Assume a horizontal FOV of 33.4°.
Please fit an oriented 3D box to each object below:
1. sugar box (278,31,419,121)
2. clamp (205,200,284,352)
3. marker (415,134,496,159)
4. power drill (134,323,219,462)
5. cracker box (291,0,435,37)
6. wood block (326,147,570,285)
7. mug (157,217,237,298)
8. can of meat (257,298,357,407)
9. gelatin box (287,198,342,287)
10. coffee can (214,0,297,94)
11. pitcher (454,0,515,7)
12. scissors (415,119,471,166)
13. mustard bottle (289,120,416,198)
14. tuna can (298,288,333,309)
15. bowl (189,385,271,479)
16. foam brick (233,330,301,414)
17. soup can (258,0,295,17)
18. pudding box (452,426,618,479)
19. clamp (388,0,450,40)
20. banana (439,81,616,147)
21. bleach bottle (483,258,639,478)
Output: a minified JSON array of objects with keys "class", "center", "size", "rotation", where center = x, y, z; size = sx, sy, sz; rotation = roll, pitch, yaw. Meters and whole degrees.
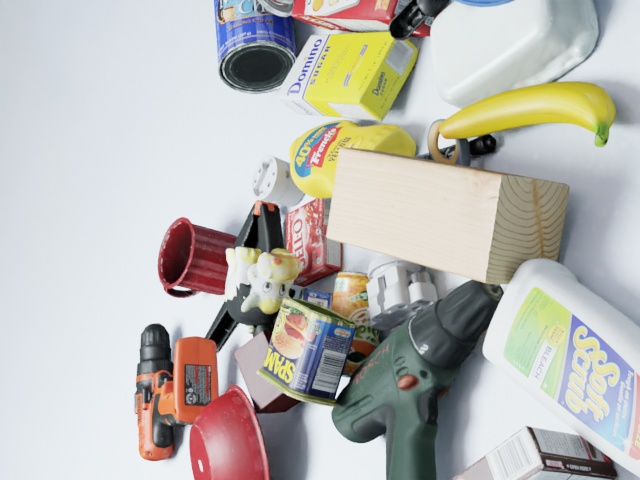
[{"class":"sugar box","center":[0.027,-0.187,1.206],"size":[0.177,0.048,0.093],"rotation":[15,73,54]},{"class":"clamp","center":[-0.089,0.057,1.303],"size":[0.165,0.036,0.210],"rotation":[-3,79,55]},{"class":"marker","center":[0.128,-0.084,1.056],"size":[0.121,0.020,0.020],"rotation":[-14,65,53]},{"class":"power drill","center":[-0.187,0.179,1.359],"size":[0.188,0.057,0.184],"rotation":[144,125,-58]},{"class":"cracker box","center":[0.068,-0.316,1.193],"size":[0.214,0.072,0.164],"rotation":[22,95,58]},{"class":"wood block","center":[0.108,-0.025,0.956],"size":[0.206,0.090,0.091],"rotation":[15,99,50]},{"class":"mug","center":[-0.157,0.033,1.371],"size":[0.117,0.081,0.093],"rotation":[-54,38,28]},{"class":"can of meat","center":[-0.012,0.107,1.047],"size":[0.102,0.057,0.084],"rotation":[21,94,64]},{"class":"gelatin box","center":[-0.008,0.002,1.212],"size":[0.073,0.030,0.089],"rotation":[-26,56,49]},{"class":"coffee can","center":[-0.084,-0.274,1.370],"size":[0.103,0.102,0.140],"rotation":[-38,48,42]},{"class":"pitcher","center":[0.165,-0.315,0.935],"size":[0.149,0.145,0.242],"rotation":[-38,27,43]},{"class":"scissors","center":[0.145,-0.048,0.998],"size":[0.202,0.016,0.096],"rotation":[35,116,49]},{"class":"mustard bottle","center":[0.019,-0.088,1.176],"size":[0.096,0.058,0.192],"rotation":[-55,30,-10]},{"class":"tuna can","center":[-0.011,0.095,1.142],"size":[0.086,0.033,0.086],"rotation":[-169,91,-85]},{"class":"bowl","center":[-0.107,0.245,1.185],"size":[0.162,0.055,0.162],"rotation":[172,90,-69]},{"class":"foam brick","center":[-0.050,0.146,1.177],"size":[0.053,0.051,0.078],"rotation":[-38,60,27]},{"class":"soup can","center":[-0.029,-0.332,1.308],"size":[0.102,0.068,0.069],"rotation":[-50,25,-23]},{"class":"pudding box","center":[0.160,0.192,0.834],"size":[0.114,0.089,0.039],"rotation":[-44,45,37]},{"class":"clamp","center":[0.132,-0.265,1.057],"size":[0.171,0.039,0.120],"rotation":[-48,13,-18]},{"class":"banana","center":[0.189,-0.113,0.940],"size":[0.198,0.069,0.037],"rotation":[8,127,55]},{"class":"bleach bottle","center":[0.229,0.109,0.792],"size":[0.251,0.068,0.103],"rotation":[39,109,52]}]
